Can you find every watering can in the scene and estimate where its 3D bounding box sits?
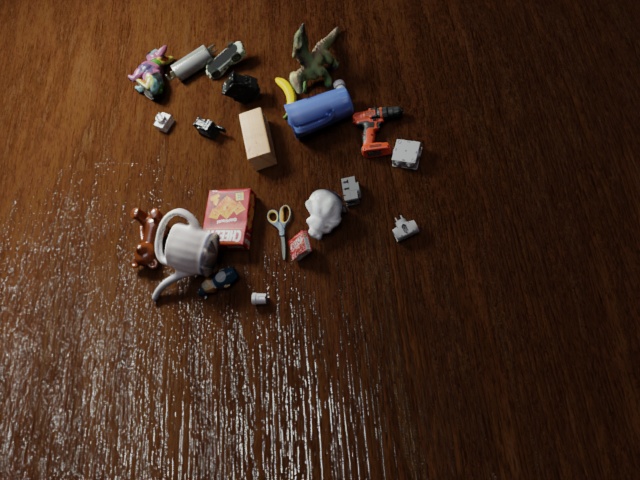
[{"bbox_3d":[-0.457,0.068,1.740,0.225,0.105,0.343,15,105,10],"label":"watering can"}]

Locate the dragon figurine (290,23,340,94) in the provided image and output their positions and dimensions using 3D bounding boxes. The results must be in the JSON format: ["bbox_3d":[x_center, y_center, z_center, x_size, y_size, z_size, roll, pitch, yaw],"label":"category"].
[{"bbox_3d":[-0.025,-0.709,1.940,0.122,0.239,0.416,8,71,22],"label":"dragon figurine"}]

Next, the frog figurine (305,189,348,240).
[{"bbox_3d":[0.005,-0.087,1.727,0.138,0.121,0.162,38,68,4],"label":"frog figurine"}]
